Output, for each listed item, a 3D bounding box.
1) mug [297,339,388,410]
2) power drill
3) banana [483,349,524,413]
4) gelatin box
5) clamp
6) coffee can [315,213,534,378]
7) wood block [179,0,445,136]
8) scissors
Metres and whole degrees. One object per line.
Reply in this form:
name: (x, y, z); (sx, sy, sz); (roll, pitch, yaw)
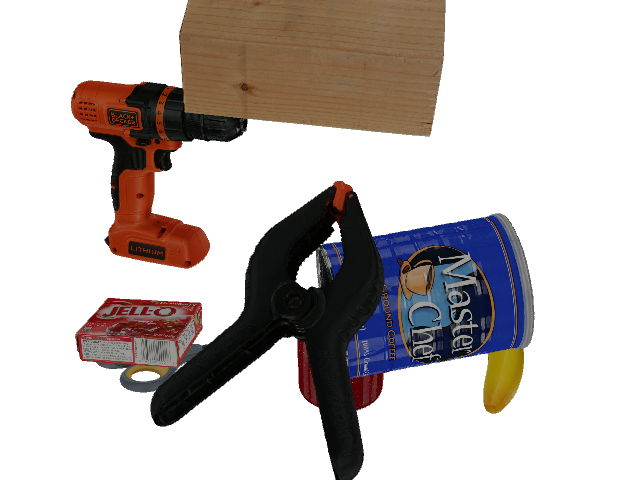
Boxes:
mug: (0.031, 0.106, 1.013); (0.117, 0.081, 0.093); (-9, 30, -16)
power drill: (-0.155, -0.067, 1.072); (0.185, 0.188, 0.057); (11, 30, 20)
banana: (0.181, 0.109, 1.138); (0.069, 0.037, 0.198); (-24, 34, 4)
gelatin box: (-0.153, 0.077, 0.909); (0.089, 0.030, 0.073); (3, 21, 10)
clamp: (-0.004, 0.049, 0.590); (0.120, 0.171, 0.039); (25, -18, 15)
coffee can: (0.075, 0.042, 0.792); (0.140, 0.103, 0.103); (-10, 1, -5)
wood block: (-0.005, -0.155, 0.879); (0.206, 0.090, 0.091); (6, -38, 1)
scissors: (-0.141, 0.132, 1.160); (0.201, 0.016, 0.096); (1, 26, -21)
